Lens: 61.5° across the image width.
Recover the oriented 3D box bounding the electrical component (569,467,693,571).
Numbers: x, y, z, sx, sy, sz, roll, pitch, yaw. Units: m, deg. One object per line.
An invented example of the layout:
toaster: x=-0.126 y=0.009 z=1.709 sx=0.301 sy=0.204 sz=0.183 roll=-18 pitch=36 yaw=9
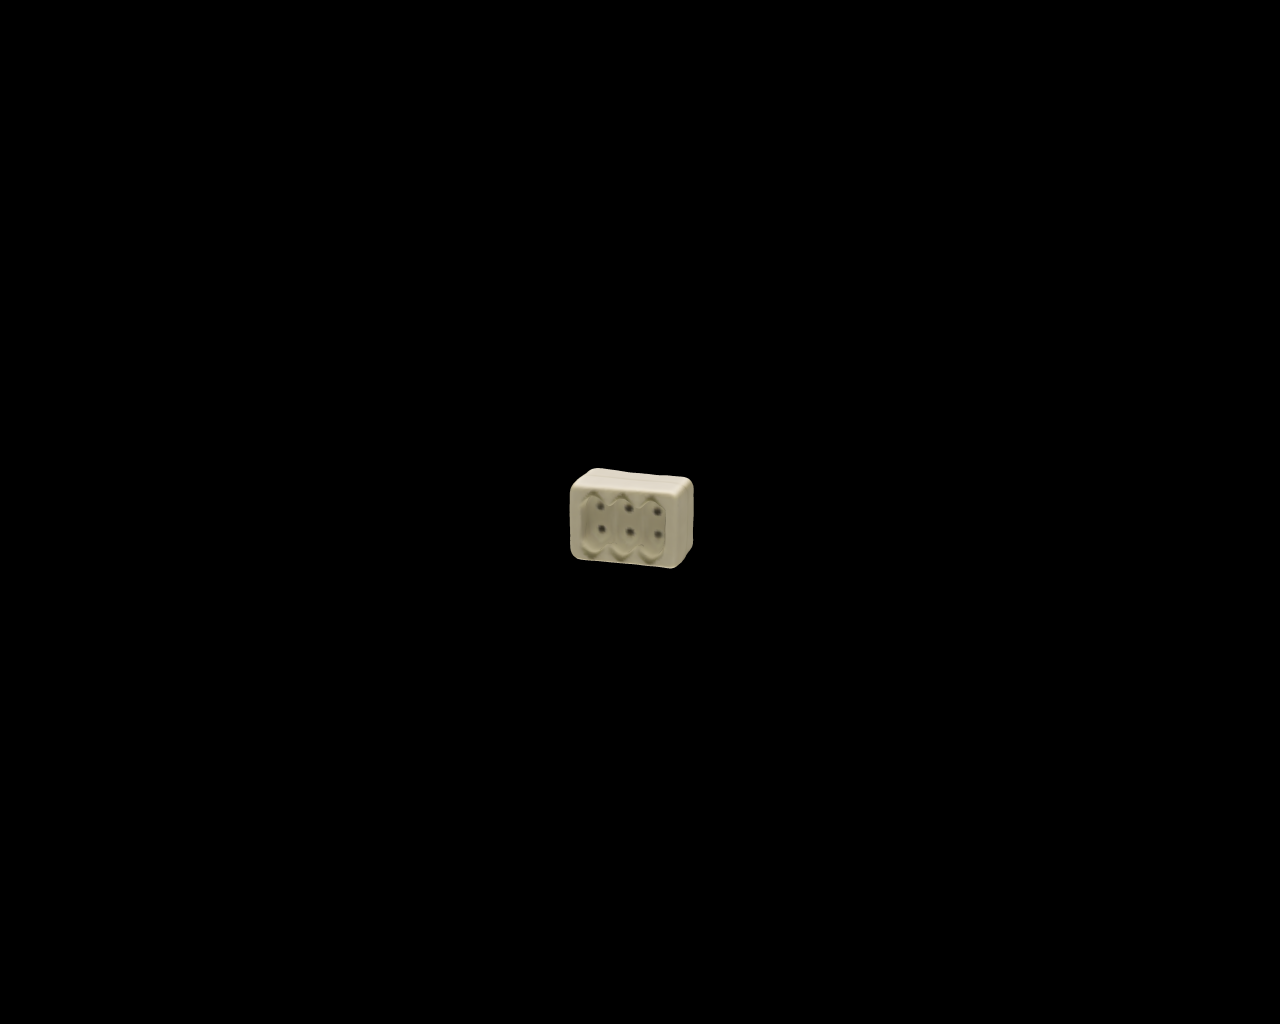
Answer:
electrical component: x=0.001 y=-0.003 z=0.650 sx=0.066 sy=0.047 sz=0.077 roll=6 pitch=20 yaw=16
